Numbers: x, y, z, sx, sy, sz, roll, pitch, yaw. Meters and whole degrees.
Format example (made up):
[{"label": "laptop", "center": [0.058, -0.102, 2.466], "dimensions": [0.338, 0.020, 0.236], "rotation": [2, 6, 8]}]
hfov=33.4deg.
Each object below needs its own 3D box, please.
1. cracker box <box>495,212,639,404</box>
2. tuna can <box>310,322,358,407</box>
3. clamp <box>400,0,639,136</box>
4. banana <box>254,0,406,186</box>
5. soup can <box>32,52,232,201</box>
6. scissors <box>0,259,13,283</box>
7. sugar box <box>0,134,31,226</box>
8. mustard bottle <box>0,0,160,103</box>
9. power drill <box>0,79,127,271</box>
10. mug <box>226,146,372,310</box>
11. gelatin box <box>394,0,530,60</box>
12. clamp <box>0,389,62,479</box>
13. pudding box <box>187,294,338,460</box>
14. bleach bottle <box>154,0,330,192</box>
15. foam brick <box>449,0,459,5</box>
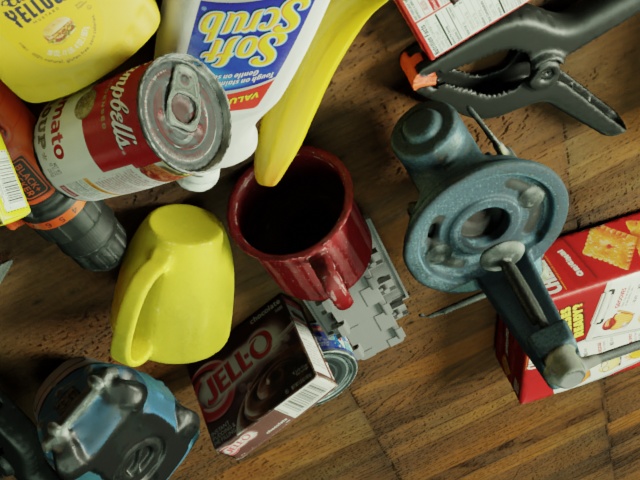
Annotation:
[{"label": "cracker box", "center": [0.277, 0.054, 1.003], "dimensions": [0.213, 0.072, 0.164], "rotation": [-16, 140, -9]}, {"label": "tuna can", "center": [-0.010, 0.113, 0.949], "dimensions": [0.086, 0.034, 0.086], "rotation": [-15, 140, -13]}, {"label": "clamp", "center": [0.159, -0.123, 0.767], "dimensions": [0.209, 0.036, 0.164], "rotation": [-12, 141, -11]}, {"label": "banana", "center": [-0.001, -0.114, 0.670], "dimensions": [0.037, 0.069, 0.198], "rotation": [19, 140, -16]}, {"label": "soup can", "center": [-0.110, -0.063, 0.616], "dimensions": [0.102, 0.068, 0.068], "rotation": [-10, 155, 41]}, {"label": "scissors", "center": [-0.296, 0.081, 0.779], "dimensions": [0.096, 0.016, 0.202], "rotation": [5, 133, -31]}, {"label": "sugar box", "center": [-0.260, -0.025, 0.586], "dimensions": [0.176, 0.093, 0.048], "rotation": [-19, -176, 10]}, {"label": "mustard bottle", "center": [-0.168, -0.157, 0.543], "dimensions": [0.096, 0.058, 0.191], "rotation": [-28, 141, 7]}, {"label": "power drill", "center": [-0.235, -0.006, 0.681], "dimensions": [0.187, 0.057, 0.184], "rotation": [-30, 137, 2]}, {"label": "mug", "center": [-0.005, 0.001, 0.764], "dimensions": [0.093, 0.117, 0.081], "rotation": [-31, 146, 1]}, {"label": "gelatin box", "center": [0.091, -0.168, 0.687], "dimensions": [0.089, 0.030, 0.073], "rotation": [-30, 142, 10]}, {"label": "clamp", "center": [-0.258, 0.172, 0.865], "dimensions": [0.120, 0.039, 0.171], "rotation": [4, 130, 27]}, {"label": "pudding box", "center": [-0.050, 0.114, 0.885], "dimensions": [0.113, 0.090, 0.039], "rotation": [-37, 141, 13]}, {"label": "bleach bottle", "center": [-0.044, -0.127, 0.636], "dimensions": [0.102, 0.068, 0.251], "rotation": [3, 136, -18]}, {"label": "foam brick", "center": [0.069, -0.185, 0.613], "dimensions": [0.051, 0.053, 0.078], "rotation": [-39, 110, 16]}]
